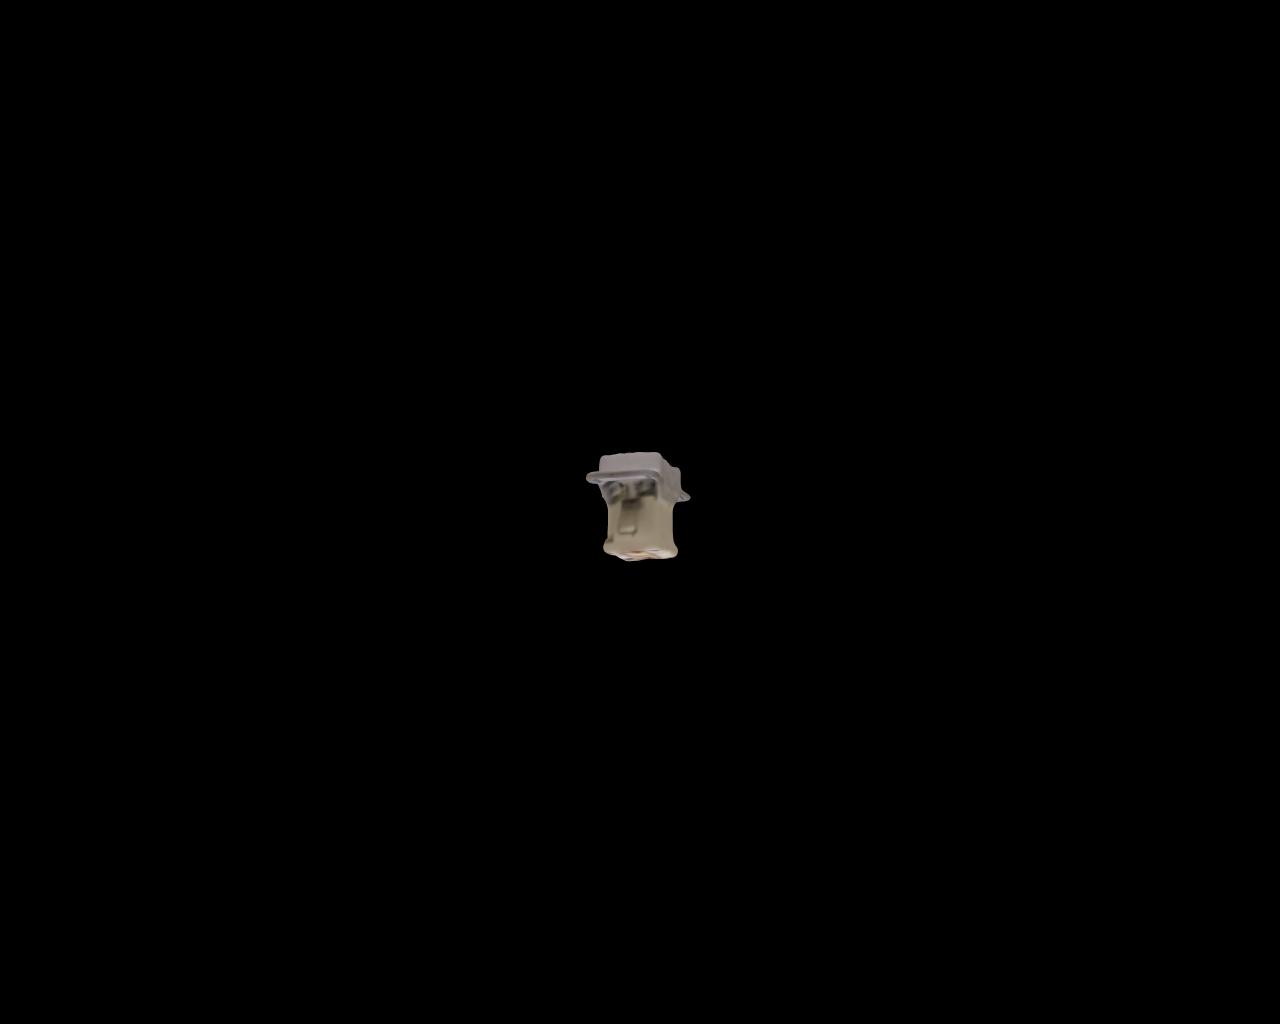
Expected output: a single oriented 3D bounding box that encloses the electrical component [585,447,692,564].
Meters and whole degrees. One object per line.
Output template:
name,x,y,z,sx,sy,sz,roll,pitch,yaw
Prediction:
electrical component,0.001,-0.003,0.650,0.042,0.064,0.081,-4,-12,19
